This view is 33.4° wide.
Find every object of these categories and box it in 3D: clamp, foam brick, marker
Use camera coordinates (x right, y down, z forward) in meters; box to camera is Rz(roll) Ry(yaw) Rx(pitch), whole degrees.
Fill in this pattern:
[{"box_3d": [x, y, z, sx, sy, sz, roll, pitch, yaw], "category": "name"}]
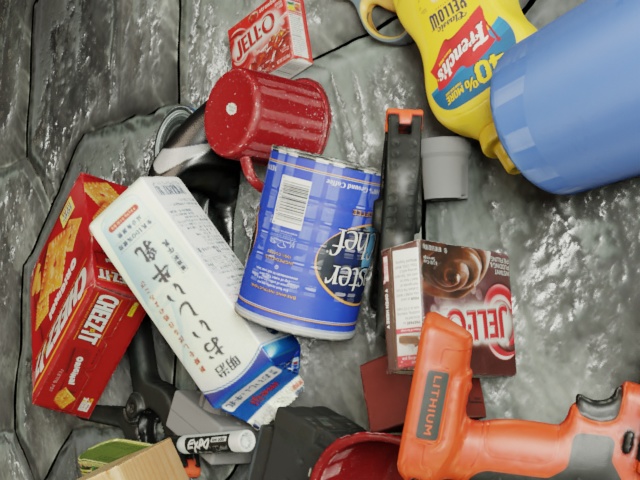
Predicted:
[{"box_3d": [0.057, -0.012, 0.815, 0.120, 0.039, 0.171, -179, 96, -83], "category": "clamp"}, {"box_3d": [-0.179, 0.163, 1.099, 0.210, 0.036, 0.165, 36, 110, 43], "category": "clamp"}, {"box_3d": [0.076, 0.112, 0.786, 0.051, 0.078, 0.053, -26, 65, 42], "category": "foam brick"}, {"box_3d": [-0.102, 0.181, 0.948, 0.121, 0.020, 0.020, -14, 73, 46], "category": "marker"}]

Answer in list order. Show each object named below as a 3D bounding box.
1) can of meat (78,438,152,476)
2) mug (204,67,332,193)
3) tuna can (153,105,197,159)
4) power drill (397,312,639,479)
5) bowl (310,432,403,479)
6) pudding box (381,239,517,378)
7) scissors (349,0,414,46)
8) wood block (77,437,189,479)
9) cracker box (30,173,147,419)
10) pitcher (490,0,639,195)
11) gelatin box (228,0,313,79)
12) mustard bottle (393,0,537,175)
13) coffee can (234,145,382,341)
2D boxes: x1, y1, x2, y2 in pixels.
[{"box_3d": [-0.187, 0.245, 1.043, 0.102, 0.057, 0.084, -4, 103, 46], "category": "can of meat"}, {"box_3d": [-0.049, -0.097, 0.958, 0.093, 0.081, 0.117, -16, 72, 46], "category": "mug"}, {"box_3d": [-0.134, -0.094, 1.090, 0.086, 0.033, 0.086, -10, 76, 47], "category": "tuna can"}, {"box_3d": [0.149, 0.099, 0.650, 0.188, 0.057, 0.184, 12, 92, 10], "category": "power drill"}, {"box_3d": [0.071, 0.202, 0.770, 0.162, 0.055, 0.162, 15, 115, 34], "category": "bowl"}, {"box_3d": [0.092, 0.051, 0.750, 0.039, 0.113, 0.090, -14, 75, 44], "category": "pudding box"}, {"box_3d": [0.033, -0.237, 0.936, 0.202, 0.016, 0.096, 47, 117, 42], "category": "scissors"}, {"box_3d": [-0.143, 0.292, 0.934, 0.090, 0.090, 0.206, -26, 86, 25], "category": "wood block"}, {"box_3d": [-0.250, 0.054, 1.131, 0.164, 0.072, 0.214, -59, 28, 24], "category": "cracker box"}, {"box_3d": [0.224, -0.118, 0.630, 0.243, 0.148, 0.145, -22, 83, 48], "category": "pitcher"}, {"box_3d": [-0.049, -0.183, 1.010, 0.089, 0.030, 0.073, -25, 66, 44], "category": "gelatin box"}, {"box_3d": [0.118, -0.134, 0.791, 0.096, 0.058, 0.191, -32, 61, 34], "category": "mustard bottle"}, {"box_3d": [-0.006, 0.001, 0.877, 0.103, 0.102, 0.140, 20, 99, 48], "category": "coffee can"}]
